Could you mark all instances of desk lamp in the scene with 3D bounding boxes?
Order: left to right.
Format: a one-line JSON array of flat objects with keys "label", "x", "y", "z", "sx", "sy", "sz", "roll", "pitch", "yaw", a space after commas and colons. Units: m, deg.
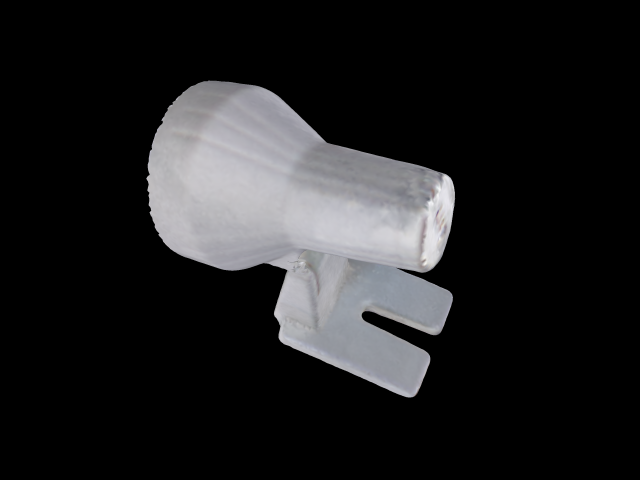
[{"label": "desk lamp", "x": 0.004, "y": 0.001, "z": 0.400, "sx": 0.203, "sy": 0.213, "sz": 0.118, "roll": 21, "pitch": 65, "yaw": 11}]
